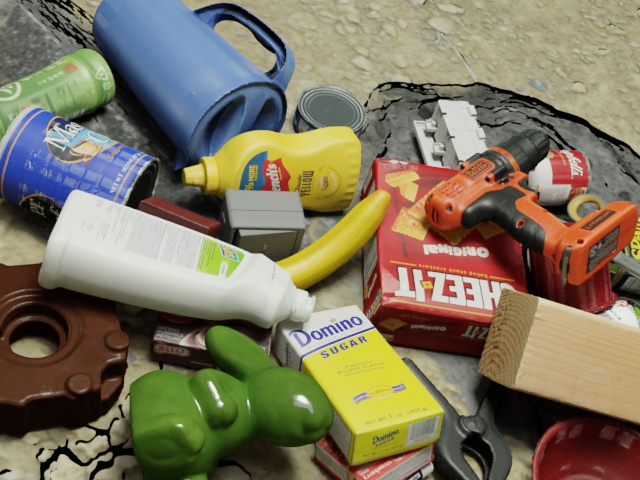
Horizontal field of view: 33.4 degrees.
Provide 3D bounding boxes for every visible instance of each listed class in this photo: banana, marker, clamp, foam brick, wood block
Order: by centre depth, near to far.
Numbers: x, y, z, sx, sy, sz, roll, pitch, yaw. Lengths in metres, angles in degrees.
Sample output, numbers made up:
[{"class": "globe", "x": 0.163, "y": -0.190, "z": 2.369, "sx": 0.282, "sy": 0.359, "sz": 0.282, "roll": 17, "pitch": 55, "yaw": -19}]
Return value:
[{"class": "marker", "x": 0.057, "y": 0.235, "z": 0.971, "sx": 0.120, "sy": 0.020, "sz": 0.020, "roll": -29, "pitch": 62, "yaw": -35}, {"class": "clamp", "x": 0.150, "y": 0.183, "z": 1.034, "sx": 0.120, "sy": 0.039, "sz": 0.171, "roll": -4, "pitch": 50, "yaw": -16}, {"class": "wood block", "x": 0.274, "y": 0.122, "z": 1.046, "sx": 0.206, "sy": 0.090, "sz": 0.091, "roll": 17, "pitch": 90, "yaw": -14}, {"class": "foam brick", "x": -0.149, "y": -0.005, "z": 1.086, "sx": 0.078, "sy": 0.053, "sz": 0.051, "roll": 21, "pitch": 9, "yaw": 4}, {"class": "banana", "x": -0.008, "y": 0.015, "z": 1.101, "sx": 0.197, "sy": 0.069, "sz": 0.037, "roll": -27, "pitch": 51, "yaw": -14}]

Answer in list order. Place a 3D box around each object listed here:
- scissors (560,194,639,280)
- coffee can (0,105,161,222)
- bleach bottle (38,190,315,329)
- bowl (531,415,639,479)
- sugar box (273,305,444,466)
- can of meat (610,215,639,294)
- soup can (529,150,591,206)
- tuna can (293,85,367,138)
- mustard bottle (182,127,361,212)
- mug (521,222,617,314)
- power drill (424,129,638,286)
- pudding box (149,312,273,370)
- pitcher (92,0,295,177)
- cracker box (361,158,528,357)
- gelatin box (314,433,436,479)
[{"class": "scissors", "x": 0.332, "y": 0.000, "z": 1.196, "sx": 0.202, "sy": 0.016, "sz": 0.096, "roll": 22, "pitch": 64, "yaw": 44}, {"class": "coffee can", "x": -0.248, "y": -0.064, "z": 1.088, "sx": 0.140, "sy": 0.103, "sz": 0.102, "roll": 24, "pitch": 47, "yaw": 4}, {"class": "bleach bottle", "x": -0.127, "y": 0.033, "z": 1.003, "sx": 0.250, "sy": 0.068, "sz": 0.102, "roll": 18, "pitch": 37, "yaw": -8}, {"class": "bowl", "x": 0.265, "y": 0.247, "z": 0.998, "sx": 0.162, "sy": 0.055, "sz": 0.162, "roll": 9, "pitch": 47, "yaw": -10}, {"class": "sugar box", "x": 0.032, "y": 0.131, "z": 1.005, "sx": 0.093, "sy": 0.048, "sz": 0.176, "roll": -10, "pitch": 37, "yaw": -25}, {"class": "can of meat", "x": 0.375, "y": 0.018, "z": 1.237, "sx": 0.084, "sy": 0.057, "sz": 0.102, "roll": 14, "pitch": 47, "yaw": -8}, {"class": "soup can", "x": 0.262, "y": -0.074, "z": 1.277, "sx": 0.102, "sy": 0.069, "sz": 0.068, "roll": -1, "pitch": 50, "yaw": -17}, {"class": "tuna can", "x": 0.011, "y": -0.147, "z": 1.288, "sx": 0.086, "sy": 0.034, "sz": 0.086, "roll": 9, "pitch": 47, "yaw": -10}, {"class": "mustard bottle", "x": -0.055, "y": -0.073, "z": 1.158, "sx": 0.191, "sy": 0.096, "sz": 0.058, "roll": -4, "pitch": 39, "yaw": -20}, {"class": "mug", "x": 0.262, "y": 0.028, "z": 1.159, "sx": 0.093, "sy": 0.081, "sz": 0.117, "roll": -18, "pitch": 17, "yaw": -31}, {"class": "power drill", "x": 0.231, "y": -0.040, "z": 1.111, "sx": 0.184, "sy": 0.057, "sz": 0.188, "roll": -35, "pitch": 47, "yaw": -28}, {"class": "pudding box", "x": -0.103, "y": 0.083, "z": 1.044, "sx": 0.113, "sy": 0.039, "sz": 0.090, "roll": 13, "pitch": 46, "yaw": -6}, {"class": "pitcher", "x": -0.149, "y": -0.199, "z": 1.218, "sx": 0.149, "sy": 0.145, "sz": 0.243, "roll": -21, "pitch": 55, "yaw": -34}, {"class": "cracker box", "x": 0.132, "y": 0.015, "z": 1.154, "sx": 0.164, "sy": 0.072, "sz": 0.213, "roll": 9, "pitch": 48, "yaw": -9}, {"class": "gelatin box", "x": 0.051, "y": 0.193, "z": 0.984, "sx": 0.089, "sy": 0.030, "sz": 0.073, "roll": -25, "pitch": 42, "yaw": -32}]
